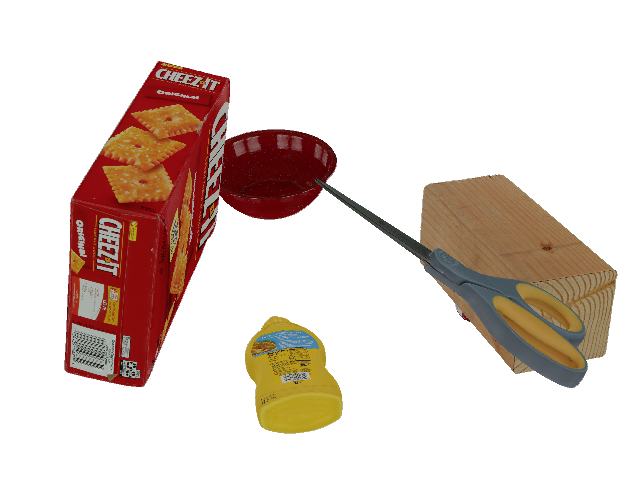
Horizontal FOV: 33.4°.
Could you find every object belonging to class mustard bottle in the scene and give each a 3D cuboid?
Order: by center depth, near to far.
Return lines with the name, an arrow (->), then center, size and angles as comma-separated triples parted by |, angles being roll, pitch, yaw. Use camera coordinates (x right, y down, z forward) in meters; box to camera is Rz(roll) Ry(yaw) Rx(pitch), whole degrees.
mustard bottle -> -0.039, 0.147, 1.260 | 0.096, 0.058, 0.192 | -8, 30, -9

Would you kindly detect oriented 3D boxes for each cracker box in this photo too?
cracker box -> -0.130, -0.017, 0.833 | 0.072, 0.164, 0.213 | 13, 36, 2

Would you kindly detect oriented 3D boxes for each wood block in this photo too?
wood block -> 0.173, 0.023, 0.983 | 0.090, 0.090, 0.206 | -8, 29, -16

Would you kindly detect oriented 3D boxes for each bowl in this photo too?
bowl -> -0.060, -0.073, 1.291 | 0.162, 0.055, 0.162 | -2, 35, 1

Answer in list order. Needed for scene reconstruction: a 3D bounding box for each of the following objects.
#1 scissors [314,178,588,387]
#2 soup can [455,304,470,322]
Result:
scissors -> 0.091, 0.018, 0.677 | 0.202, 0.016, 0.096 | 42, 28, 21
soup can -> 0.191, 0.040, 1.230 | 0.068, 0.102, 0.068 | -1, 38, 0
